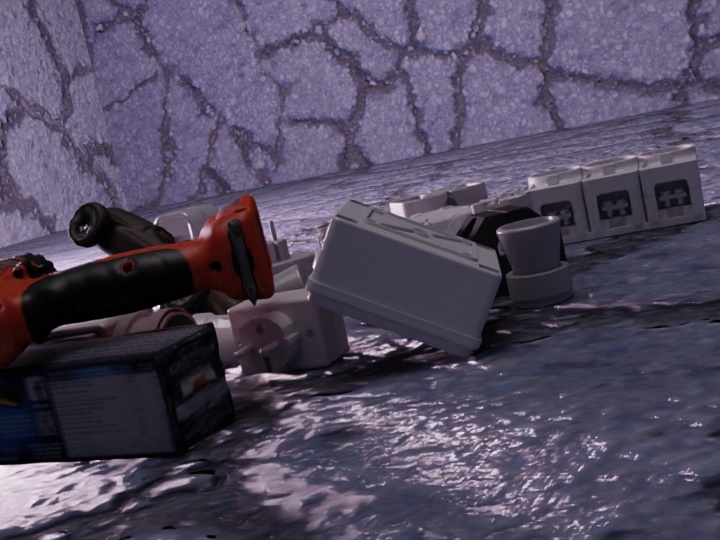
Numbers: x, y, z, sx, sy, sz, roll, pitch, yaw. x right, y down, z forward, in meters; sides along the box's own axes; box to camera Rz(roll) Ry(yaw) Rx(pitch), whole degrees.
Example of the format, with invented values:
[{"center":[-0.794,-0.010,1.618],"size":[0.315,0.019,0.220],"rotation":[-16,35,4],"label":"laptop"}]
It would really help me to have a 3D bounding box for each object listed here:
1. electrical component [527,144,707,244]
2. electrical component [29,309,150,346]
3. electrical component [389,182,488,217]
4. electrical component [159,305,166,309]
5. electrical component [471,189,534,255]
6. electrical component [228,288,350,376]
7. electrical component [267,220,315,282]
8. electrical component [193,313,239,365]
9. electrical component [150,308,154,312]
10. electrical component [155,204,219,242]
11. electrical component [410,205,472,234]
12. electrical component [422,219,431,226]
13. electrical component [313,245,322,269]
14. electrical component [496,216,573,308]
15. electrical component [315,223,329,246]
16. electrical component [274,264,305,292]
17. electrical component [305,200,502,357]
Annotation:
[{"center":[0.235,-0.070,0.986],"size":[0.150,0.061,0.089],"rotation":[-10,9,18],"label":"electrical component"},{"center":[-0.188,0.064,0.715],"size":[0.096,0.061,0.061],"rotation":[-9,9,23],"label":"electrical component"},{"center":[0.084,-0.050,1.093],"size":[0.095,0.059,0.054],"rotation":[-16,9,-21],"label":"electrical component"},{"center":[-0.155,0.034,0.941],"size":[0.048,0.048,0.062],"rotation":[-17,2,-30],"label":"electrical component"},{"center":[0.123,-0.032,0.895],"size":[0.042,0.063,0.081],"rotation":[-5,10,37],"label":"electrical component"},{"center":[-0.054,0.044,0.701],"size":[0.066,0.047,0.077],"rotation":[-9,9,24],"label":"electrical component"},{"center":[-0.082,-0.007,0.994],"size":[0.083,0.075,0.047],"rotation":[-17,9,-29],"label":"electrical component"},{"center":[-0.094,0.049,0.760],"size":[0.046,0.040,0.040],"rotation":[-5,10,13],"label":"electrical component"},{"center":[-0.215,0.036,0.947],"size":[0.062,0.061,0.096],"rotation":[-7,11,-9],"label":"electrical component"},{"center":[-0.171,-0.019,1.138],"size":[0.054,0.095,0.059],"rotation":[-7,10,34],"label":"electrical component"},{"center":[0.074,-0.028,0.994],"size":[0.100,0.048,0.100],"rotation":[-16,9,-24],"label":"electrical component"},{"center":[0.027,0.002,0.814],"size":[0.062,0.061,0.096],"rotation":[-12,8,8],"label":"electrical component"},{"center":[0.000,0.000,0.906],"size":[0.080,0.051,0.080],"rotation":[-12,8,2],"label":"electrical component"},{"center":[0.122,-0.006,0.744],"size":[0.045,0.055,0.045],"rotation":[-13,8,2],"label":"electrical component"},{"center":[-0.012,-0.019,1.038],"size":[0.050,0.055,0.089],"rotation":[-13,8,-4],"label":"electrical component"},{"center":[-0.076,0.026,0.887],"size":[0.065,0.044,0.044],"rotation":[-17,8,-1],"label":"electrical component"},{"center":[0.029,0.002,0.677],"size":[0.109,0.056,0.108],"rotation":[19,11,2],"label":"electrical component"}]
